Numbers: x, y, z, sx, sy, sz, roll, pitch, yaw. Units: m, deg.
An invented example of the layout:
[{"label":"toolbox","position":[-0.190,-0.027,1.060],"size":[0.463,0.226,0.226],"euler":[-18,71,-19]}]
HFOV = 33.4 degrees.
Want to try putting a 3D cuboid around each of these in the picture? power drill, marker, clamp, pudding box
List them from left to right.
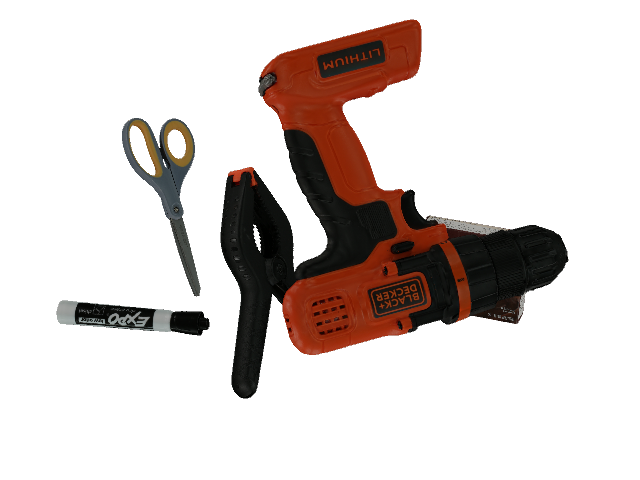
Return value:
[{"label":"marker","position":[-0.146,0.060,0.833],"size":[0.121,0.020,0.020],"euler":[4,1,11]},{"label":"clamp","position":[-0.046,0.033,1.031],"size":[0.036,0.210,0.164],"euler":[-10,0,33]},{"label":"power drill","position":[0.050,-0.036,0.664],"size":[0.184,0.187,0.057],"euler":[-15,-1,-11]},{"label":"pudding box","position":[0.155,0.029,1.089],"size":[0.114,0.090,0.039],"euler":[9,23,17]}]

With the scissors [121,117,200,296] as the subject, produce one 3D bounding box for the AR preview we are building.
[{"label":"scissors","position":[-0.151,-0.048,1.174],"size":[0.016,0.202,0.096],"euler":[-15,16,48]}]
